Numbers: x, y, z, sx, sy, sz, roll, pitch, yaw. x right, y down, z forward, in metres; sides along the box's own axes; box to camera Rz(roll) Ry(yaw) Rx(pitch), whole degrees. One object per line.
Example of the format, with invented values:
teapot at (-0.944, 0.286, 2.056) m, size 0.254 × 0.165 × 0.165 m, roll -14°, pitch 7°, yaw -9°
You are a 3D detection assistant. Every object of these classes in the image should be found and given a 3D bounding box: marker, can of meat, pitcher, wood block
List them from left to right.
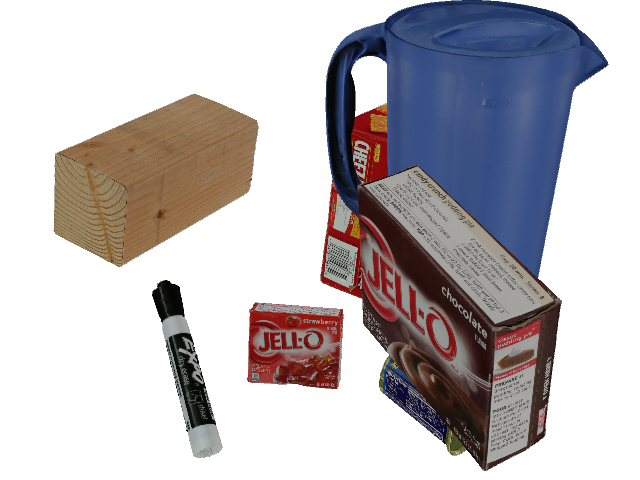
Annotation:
wood block at (-0.161, -0.066, 1.070) m, size 0.090 × 0.091 × 0.205 m, roll 25°, pitch 34°, yaw 23°
marker at (-0.087, 0.080, 0.687) m, size 0.020 × 0.121 × 0.020 m, roll -15°, pitch -26°, yaw -8°
pitcher at (0.097, -0.043, 0.767) m, size 0.144 × 0.243 × 0.149 m, roll -19°, pitch 34°, yaw -33°
can of meat at (0.110, 0.111, 0.860) m, size 0.101 × 0.057 × 0.084 m, roll -27°, pitch 46°, yaw -32°

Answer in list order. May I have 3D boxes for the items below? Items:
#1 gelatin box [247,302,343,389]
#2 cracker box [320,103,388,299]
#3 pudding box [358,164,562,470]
gelatin box at (-0.024, 0.100, 1.017) m, size 0.089 × 0.073 × 0.030 m, roll 4°, pitch 13°, yaw 6°
cracker box at (0.093, -0.055, 1.036) m, size 0.072 × 0.164 × 0.213 m, roll 22°, pitch 31°, yaw 29°
pudding box at (0.059, 0.032, 0.484) m, size 0.039 × 0.090 × 0.114 m, roll -23°, pitch 44°, yaw -20°
